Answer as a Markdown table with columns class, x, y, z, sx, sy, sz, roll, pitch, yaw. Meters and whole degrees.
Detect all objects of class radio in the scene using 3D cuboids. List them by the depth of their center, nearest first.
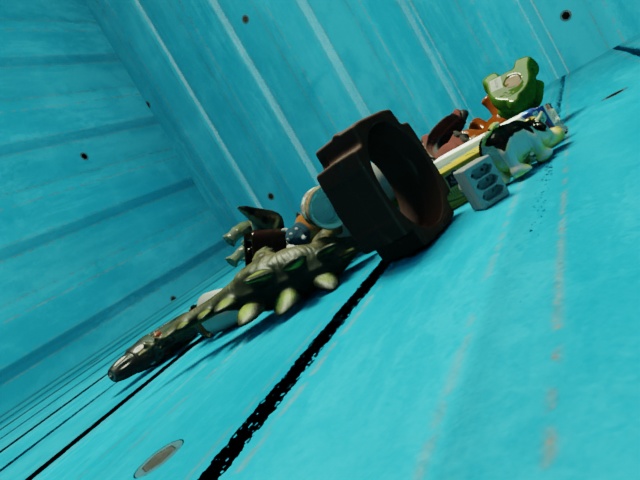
| class | x | y | z | sx | sy | sz | roll | pitch | yaw |
| --- | --- | --- | --- | --- | --- | --- | --- | --- | --- |
| radio | -0.120 | 0.044 | 1.154 | 0.073 | 0.131 | 0.230 | -4 | 0 | -14 |

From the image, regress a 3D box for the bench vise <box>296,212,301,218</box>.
| class | x | y | z | sx | sy | sz | roll | pitch | yaw |
| --- | --- | --- | --- | --- | --- | --- | --- | --- | --- |
| bench vise | -0.040 | -0.006 | 1.356 | 0.241 | 0.128 | 0.223 | -27 | 2 | -12 |

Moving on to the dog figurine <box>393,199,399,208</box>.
| class | x | y | z | sx | sy | sz | roll | pitch | yaw |
| --- | --- | --- | --- | --- | --- | --- | --- | --- | --- |
| dog figurine | 0.109 | -0.061 | 1.126 | 0.219 | 0.108 | 0.191 | -33 | 7 | 20 |

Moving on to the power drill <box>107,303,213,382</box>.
| class | x | y | z | sx | sy | sz | roll | pitch | yaw |
| --- | --- | --- | --- | --- | --- | --- | --- | --- | --- |
| power drill | -0.294 | 0.198 | 1.093 | 0.207 | 0.086 | 0.232 | -37 | -1 | 28 |

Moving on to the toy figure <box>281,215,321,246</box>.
| class | x | y | z | sx | sy | sz | roll | pitch | yaw |
| --- | --- | --- | --- | --- | --- | --- | --- | --- | --- |
| toy figure | -0.012 | -0.035 | 1.075 | 0.064 | 0.057 | 0.154 | 0 | 37 | 51 |

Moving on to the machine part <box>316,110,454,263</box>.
| class | x | y | z | sx | sy | sz | roll | pitch | yaw |
| --- | --- | --- | --- | --- | --- | --- | --- | --- | --- |
| machine part | 0.099 | -0.081 | 0.801 | 0.087 | 0.201 | 0.201 | -30 | 5 | 37 |

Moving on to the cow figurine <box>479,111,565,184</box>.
| class | x | y | z | sx | sy | sz | roll | pitch | yaw |
| --- | --- | --- | --- | --- | --- | --- | --- | --- | --- |
| cow figurine | 0.326 | -0.162 | 0.875 | 0.167 | 0.098 | 0.068 | -34 | 0 | -31 |

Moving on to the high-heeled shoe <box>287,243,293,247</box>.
| class | x | y | z | sx | sy | sz | roll | pitch | yaw |
| --- | --- | --- | --- | --- | --- | --- | --- | --- | --- |
| high-heeled shoe | -0.002 | -0.004 | 1.170 | 0.145 | 0.086 | 0.249 | -50 | 26 | -7 |

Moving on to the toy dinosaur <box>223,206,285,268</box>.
| class | x | y | z | sx | sy | sz | roll | pitch | yaw |
| --- | --- | --- | --- | --- | --- | --- | --- | --- | --- |
| toy dinosaur | -0.152 | -0.010 | 1.427 | 0.192 | 0.131 | 0.404 | -46 | -12 | -30 |

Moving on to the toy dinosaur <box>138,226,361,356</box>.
| class | x | y | z | sx | sy | sz | roll | pitch | yaw |
| --- | --- | --- | --- | --- | --- | --- | --- | --- | --- |
| toy dinosaur | -0.080 | 0.069 | 0.906 | 0.471 | 0.105 | 0.198 | -29 | 5 | 2 |

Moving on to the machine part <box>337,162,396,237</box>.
| class | x | y | z | sx | sy | sz | roll | pitch | yaw |
| --- | --- | --- | --- | --- | --- | --- | --- | --- | --- |
| machine part | 0.082 | -0.075 | 0.988 | 0.243 | 0.079 | 0.079 | -46 | -4 | 34 |

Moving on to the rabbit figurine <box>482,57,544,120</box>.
| class | x | y | z | sx | sy | sz | roll | pitch | yaw |
| --- | --- | --- | --- | --- | --- | --- | --- | --- | --- |
| rabbit figurine | 0.465 | -0.296 | 1.201 | 0.121 | 0.170 | 0.159 | -30 | 46 | 26 |

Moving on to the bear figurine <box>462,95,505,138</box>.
| class | x | y | z | sx | sy | sz | roll | pitch | yaw |
| --- | --- | --- | --- | --- | --- | --- | --- | --- | --- |
| bear figurine | 0.390 | -0.257 | 1.311 | 0.196 | 0.132 | 0.120 | -29 | -27 | -29 |

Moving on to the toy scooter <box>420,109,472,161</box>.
| class | x | y | z | sx | sy | sz | roll | pitch | yaw |
| --- | --- | --- | --- | --- | --- | --- | --- | --- | --- |
| toy scooter | 0.284 | -0.208 | 1.162 | 0.135 | 0.075 | 0.184 | -57 | 34 | 20 |

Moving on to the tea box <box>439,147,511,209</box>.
| class | x | y | z | sx | sy | sz | roll | pitch | yaw |
| --- | --- | --- | --- | --- | --- | --- | --- | --- | --- |
| tea box | 0.235 | -0.099 | 0.947 | 0.170 | 0.068 | 0.098 | -31 | 6 | 1 |

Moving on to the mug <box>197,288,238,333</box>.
| class | x | y | z | sx | sy | sz | roll | pitch | yaw |
| --- | --- | --- | --- | --- | --- | --- | --- | --- | --- |
| mug | -0.175 | 0.122 | 1.018 | 0.107 | 0.081 | 0.109 | -23 | -18 | 21 |
